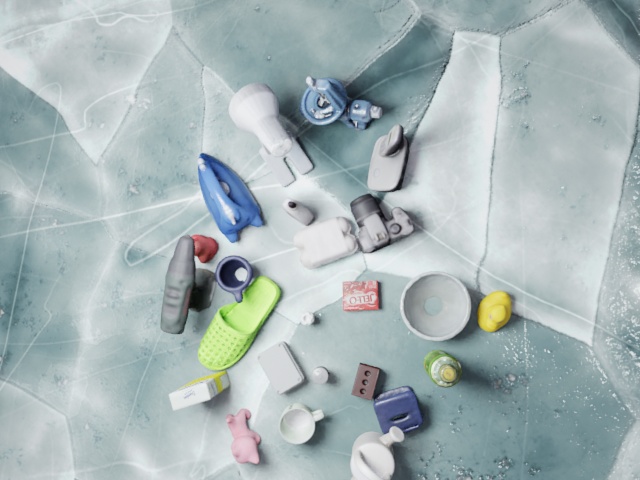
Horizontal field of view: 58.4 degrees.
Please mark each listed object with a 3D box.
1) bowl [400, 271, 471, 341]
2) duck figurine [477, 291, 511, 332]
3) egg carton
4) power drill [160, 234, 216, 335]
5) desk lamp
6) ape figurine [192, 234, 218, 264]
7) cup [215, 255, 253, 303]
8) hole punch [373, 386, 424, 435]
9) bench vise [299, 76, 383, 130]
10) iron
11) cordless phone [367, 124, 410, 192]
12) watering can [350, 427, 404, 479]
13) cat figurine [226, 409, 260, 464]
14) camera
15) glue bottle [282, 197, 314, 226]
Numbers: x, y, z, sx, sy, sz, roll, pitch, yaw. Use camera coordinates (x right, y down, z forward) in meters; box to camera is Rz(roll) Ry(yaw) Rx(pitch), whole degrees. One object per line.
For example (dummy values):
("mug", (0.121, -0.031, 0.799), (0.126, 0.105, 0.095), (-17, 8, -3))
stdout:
("bowl", (0.275, 0.159, 1.383), (0.167, 0.075, 0.167), (-1, 84, 5))
("duck figurine", (0.421, 0.170, 1.364), (0.077, 0.086, 0.104), (27, 87, 8))
("egg carton", (0.013, 0.005, 1.426), (0.150, 0.069, 0.107), (-22, 82, 2))
("power drill", (-0.316, 0.109, 1.373), (0.075, 0.208, 0.230), (11, 85, 7))
("desk lamp", (-0.115, -0.256, 1.393), (0.118, 0.213, 0.203), (-35, 82, 1))
("ape figurine", (-0.301, 0.020, 1.441), (0.076, 0.092, 0.078), (-10, 83, 4))
("cup", (-0.201, 0.099, 1.422), (0.091, 0.095, 0.118), (-14, 83, 4))
("hole punch", (0.187, 0.408, 1.355), (0.108, 0.091, 0.101), (-19, 82, 3))
("bench vise", (0.045, -0.347, 1.386), (0.207, 0.220, 0.121), (-6, 83, 5))
("iron", (-0.253, -0.126, 1.427), (0.118, 0.141, 0.258), (-33, 82, 1))
("cordless phone", (0.166, -0.196, 1.376), (0.094, 0.185, 0.148), (9, 84, 6))
("watering can", (0.122, 0.499, 1.299), (0.101, 0.194, 0.173), (17, 85, 7))
("cat figurine", (-0.189, 0.477, 1.367), (0.067, 0.118, 0.128), (-28, 82, 2))
("camera", (0.142, -0.051, 1.405), (0.143, 0.101, 0.137), (-26, 82, 2))
("glue bottle", (-0.060, -0.075, 1.389), (0.078, 0.173, 0.037), (32, 87, 8))
